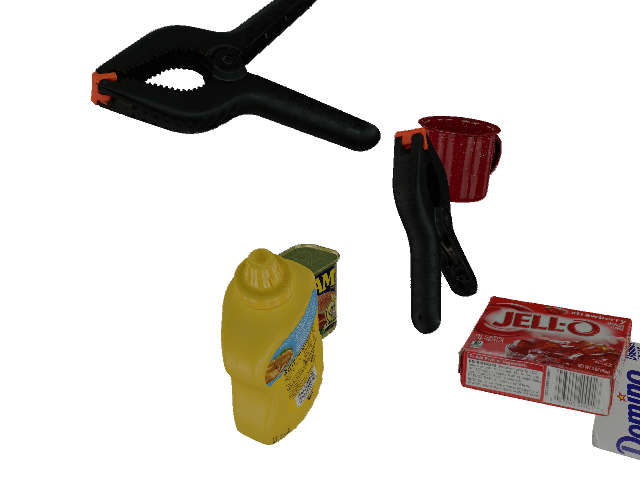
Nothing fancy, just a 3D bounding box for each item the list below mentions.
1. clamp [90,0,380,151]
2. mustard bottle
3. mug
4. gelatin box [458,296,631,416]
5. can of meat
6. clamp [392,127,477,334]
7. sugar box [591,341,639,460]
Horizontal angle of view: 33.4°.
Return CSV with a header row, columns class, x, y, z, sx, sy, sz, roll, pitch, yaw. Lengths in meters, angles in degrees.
class,x,y,z,sx,sy,sz,roll,pitch,yaw
clamp,-0.064,-0.118,0.801,0.209,0.165,0.036,-16,-28,-22
mustard bottle,-0.036,0.069,0.787,0.058,0.096,0.192,23,-32,18
mug,0.162,-0.094,1.220,0.117,0.081,0.093,-11,24,-39
gelatin box,0.135,0.066,0.637,0.089,0.030,0.073,10,26,21
can of meat,-0.025,0.061,1.082,0.058,0.084,0.101,15,27,32
clamp,0.091,-0.007,0.913,0.039,0.171,0.120,-13,17,23
sugar box,0.321,0.150,0.886,0.176,0.093,0.048,12,24,19
